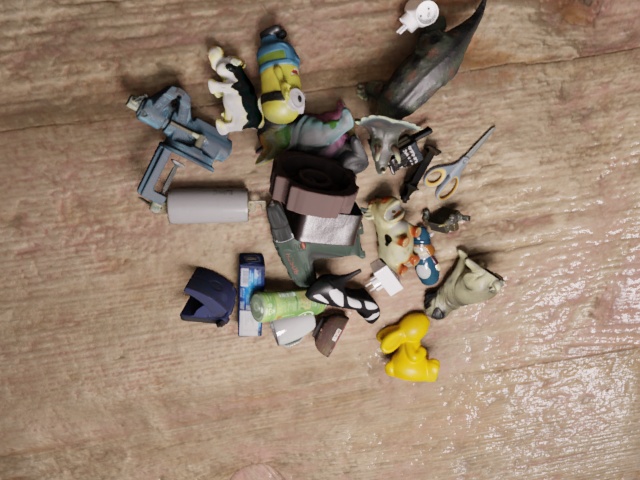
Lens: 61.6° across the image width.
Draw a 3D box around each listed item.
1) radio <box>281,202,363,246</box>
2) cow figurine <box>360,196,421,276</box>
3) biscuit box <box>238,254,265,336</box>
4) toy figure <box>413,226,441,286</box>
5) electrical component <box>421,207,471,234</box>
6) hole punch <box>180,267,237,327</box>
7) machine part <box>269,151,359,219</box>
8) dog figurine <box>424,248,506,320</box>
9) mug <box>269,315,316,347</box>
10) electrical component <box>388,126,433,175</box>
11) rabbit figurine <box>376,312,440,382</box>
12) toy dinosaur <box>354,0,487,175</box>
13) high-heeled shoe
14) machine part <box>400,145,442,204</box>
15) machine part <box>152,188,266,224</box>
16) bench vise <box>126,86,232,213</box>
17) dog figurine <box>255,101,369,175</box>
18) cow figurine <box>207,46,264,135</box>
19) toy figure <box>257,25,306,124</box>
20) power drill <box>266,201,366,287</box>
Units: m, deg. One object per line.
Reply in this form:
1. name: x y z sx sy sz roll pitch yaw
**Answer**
1. radio: -0.002 -0.073 1.110 0.131 0.230 0.073 7 117 -17
2. cow figurine: 0.162 -0.022 1.231 0.085 0.127 0.194 -41 142 -28
3. biscuit box: -0.165 0.132 1.281 0.059 0.063 0.202 2 116 -9
4. toy figure: 0.254 0.039 1.300 0.064 0.058 0.154 -14 120 10
5. electrical component: 0.286 -0.048 1.245 0.078 0.102 0.045 -41 122 -16
6. hole punch: -0.252 0.127 1.231 0.116 0.142 0.092 8 112 0
7. machine part: -0.012 -0.104 1.014 0.179 0.179 0.056 8 122 -13
8. dog figurine: 0.346 0.139 1.310 0.121 0.172 0.190 30 102 -10
9. mug: -0.064 0.216 1.333 0.107 0.081 0.109 -19 121 -11
10. electrical component: 0.192 -0.197 1.164 0.119 0.075 0.047 -29 117 3
11. rabbit figurine: 0.231 0.269 1.404 0.162 0.122 0.173 8 102 -3
12. toy dinosaur: 0.198 -0.316 1.036 0.131 0.192 0.404 32 109 -25
13. high-heeled shoe: 0.058 0.160 1.289 0.145 0.086 0.248 -29 134 -7
14. machine part: 0.219 -0.146 1.198 0.039 0.084 0.138 31 101 4
15. machine part: -0.238 -0.074 1.155 0.243 0.079 0.079 -1 117 -7
16. bench vise: -0.298 -0.173 1.059 0.223 0.129 0.240 25 92 -40
17. dog figurine: -0.026 -0.191 1.116 0.219 0.108 0.191 -21 121 7
18. cow figurine: -0.163 -0.294 1.042 0.098 0.068 0.167 -7 104 7
19. toy figure: -0.078 -0.311 1.029 0.089 0.082 0.180 -19 82 41
20. power drill: -0.003 -0.004 1.226 0.207 0.086 0.231 -14 121 -6
